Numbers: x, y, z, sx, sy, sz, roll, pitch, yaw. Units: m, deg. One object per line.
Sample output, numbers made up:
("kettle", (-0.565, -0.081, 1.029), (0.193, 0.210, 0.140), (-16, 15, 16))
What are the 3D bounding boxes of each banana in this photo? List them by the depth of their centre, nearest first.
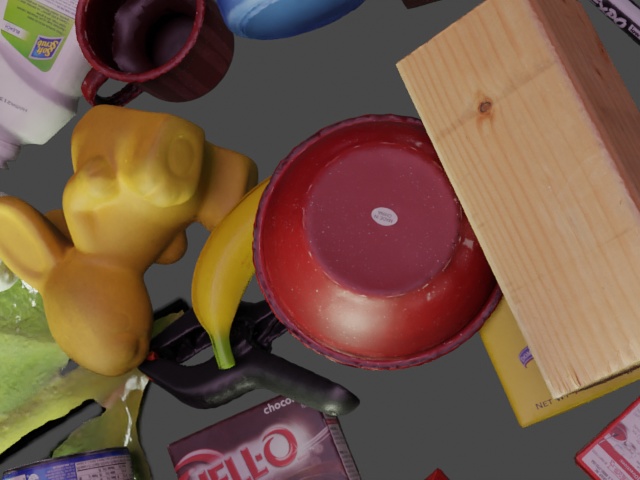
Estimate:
("banana", (-0.020, -0.009, 0.692), (0.069, 0.037, 0.197), (46, 77, -11))

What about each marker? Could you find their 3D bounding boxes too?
("marker", (0.189, -0.153, 0.687), (0.020, 0.020, 0.121), (-45, 74, 6))

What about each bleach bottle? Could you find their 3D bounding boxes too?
("bleach bottle", (-0.193, -0.173, 0.776), (0.103, 0.068, 0.251), (27, 93, 18))

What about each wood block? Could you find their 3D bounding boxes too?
("wood block", (0.137, -0.028, 0.590), (0.091, 0.090, 0.206), (-32, 73, 31))

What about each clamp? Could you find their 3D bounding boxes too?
("clamp", (-0.044, 0.076, 0.693), (0.172, 0.039, 0.120), (-21, 40, 18))

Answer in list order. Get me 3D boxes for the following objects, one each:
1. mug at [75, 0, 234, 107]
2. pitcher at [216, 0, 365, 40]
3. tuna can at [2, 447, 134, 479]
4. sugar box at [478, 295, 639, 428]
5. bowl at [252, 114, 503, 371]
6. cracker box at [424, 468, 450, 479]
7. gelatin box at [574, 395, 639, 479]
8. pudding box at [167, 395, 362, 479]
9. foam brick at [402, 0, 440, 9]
("mug", (-0.117, -0.134, 0.738), (0.093, 0.081, 0.117), (43, 95, 17))
("pitcher", (-0.054, -0.262, 0.703), (0.149, 0.145, 0.243), (-18, 84, -4))
("tuna can", (-0.167, 0.163, 0.711), (0.086, 0.086, 0.034), (-16, 77, 13))
("sugar box", (0.132, 0.018, 0.667), (0.093, 0.048, 0.176), (-26, 78, 10))
("bowl", (0.037, -0.006, 0.630), (0.162, 0.055, 0.162), (-1, 78, 4))
("cracker box", (0.083, 0.261, 0.592), (0.214, 0.072, 0.164), (44, 111, 2))
("gelatin box", (0.209, 0.128, 0.639), (0.089, 0.030, 0.073), (-46, 75, 6))
("pudding box", (-0.034, 0.155, 0.699), (0.113, 0.039, 0.090), (-25, 75, 10))
("foam brick", (0.071, -0.203, 0.710), (0.053, 0.051, 0.078), (-13, 80, 14))
